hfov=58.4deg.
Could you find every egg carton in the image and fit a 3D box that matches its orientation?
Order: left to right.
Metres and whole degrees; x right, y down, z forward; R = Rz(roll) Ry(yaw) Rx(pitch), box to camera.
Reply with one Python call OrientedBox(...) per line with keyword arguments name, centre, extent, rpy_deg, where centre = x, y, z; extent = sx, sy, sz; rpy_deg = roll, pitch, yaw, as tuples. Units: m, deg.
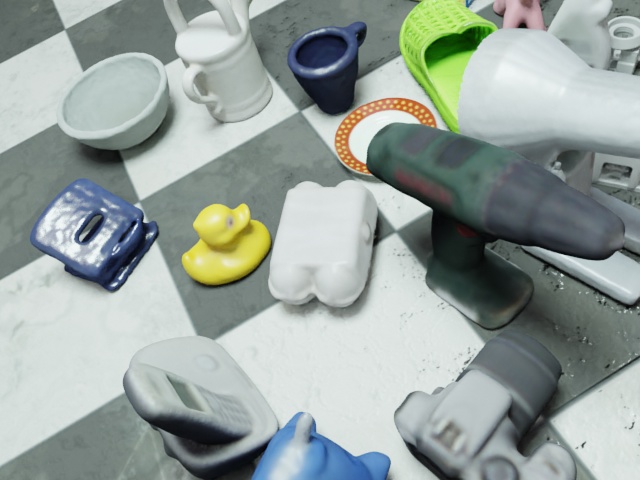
OrientedBox(name="egg carton", centre=(0.006, 0.002, 0.621), extent=(0.107, 0.069, 0.150), rpy_deg=(0, 57, 16))

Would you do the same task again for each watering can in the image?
OrientedBox(name="watering can", centre=(-0.138, -0.266, 0.763), extent=(0.100, 0.194, 0.173), rpy_deg=(-7, 56, 11))

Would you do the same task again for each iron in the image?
OrientedBox(name="iron", centre=(-0.048, 0.252, 0.426), extent=(0.118, 0.142, 0.258), rpy_deg=(19, 64, 26))

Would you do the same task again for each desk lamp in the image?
OrientedBox(name="desk lamp", centre=(0.234, -0.075, 0.520), extent=(0.202, 0.214, 0.118), rpy_deg=(34, 71, 31))

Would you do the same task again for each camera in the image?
OrientedBox(name="camera", centre=(0.150, 0.147, 0.466), extent=(0.142, 0.101, 0.137), rpy_deg=(34, 71, 31))

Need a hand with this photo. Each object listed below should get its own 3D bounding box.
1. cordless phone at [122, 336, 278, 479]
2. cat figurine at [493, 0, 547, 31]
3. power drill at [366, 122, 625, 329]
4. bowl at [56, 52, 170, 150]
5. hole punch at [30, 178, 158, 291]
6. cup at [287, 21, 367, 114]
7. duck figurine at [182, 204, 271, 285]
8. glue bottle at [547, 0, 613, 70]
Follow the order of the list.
OrientedBox(name="cordless phone", centre=(-0.124, 0.127, 0.504), extent=(0.094, 0.185, 0.147), rpy_deg=(-42, 56, -13))
OrientedBox(name="cat figurine", centre=(0.260, -0.344, 0.750), extent=(0.067, 0.118, 0.128), rpy_deg=(-6, 56, 12))
OrientedBox(name="power drill", centre=(0.142, -0.008, 0.504), extent=(0.076, 0.209, 0.228), rpy_deg=(-44, 57, -15))
OrientedBox(name="bowl", centre=(-0.283, -0.187, 0.824), extent=(0.167, 0.075, 0.167), rpy_deg=(-7, 56, 11))
OrientedBox(name="hole punch", centre=(-0.270, -0.009, 0.693), extent=(0.100, 0.091, 0.109), rpy_deg=(17, 63, 25))
OrientedBox(name="cup", centre=(0.021, -0.222, 0.750), extent=(0.118, 0.095, 0.091), rpy_deg=(-42, 56, -13))
OrientedBox(name="duck figurine", centre=(-0.114, -0.002, 0.648), extent=(0.104, 0.086, 0.077), rpy_deg=(-30, 54, -5))
OrientedBox(name="glue bottle", centre=(0.291, -0.244, 0.641), extent=(0.078, 0.173, 0.037), rpy_deg=(18, 64, 25))
